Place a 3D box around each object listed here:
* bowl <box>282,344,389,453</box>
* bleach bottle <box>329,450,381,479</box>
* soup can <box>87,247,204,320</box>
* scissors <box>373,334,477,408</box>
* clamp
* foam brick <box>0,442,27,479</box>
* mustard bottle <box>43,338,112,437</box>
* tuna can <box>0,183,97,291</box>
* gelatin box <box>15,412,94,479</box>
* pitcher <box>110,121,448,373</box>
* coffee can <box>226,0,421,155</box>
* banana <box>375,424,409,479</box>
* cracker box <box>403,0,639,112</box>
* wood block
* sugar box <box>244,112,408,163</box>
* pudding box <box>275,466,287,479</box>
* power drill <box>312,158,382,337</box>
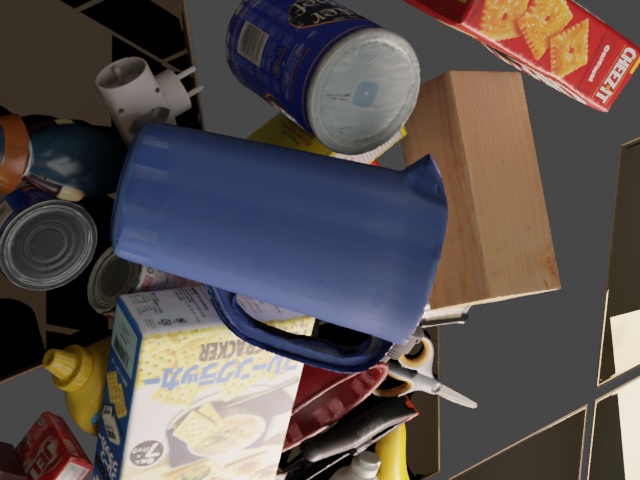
[{"bbox_3d":[-0.011,0.152,1.078,0.162,0.055,0.162,-31,161,-13],"label":"bowl"},{"bbox_3d":[0.023,0.357,1.246,0.102,0.068,0.251,4,114,-36],"label":"bleach bottle"},{"bbox_3d":[-0.144,0.050,0.935,0.102,0.069,0.068,32,96,-43],"label":"soup can"},{"bbox_3d":[0.134,0.152,1.231,0.201,0.016,0.096,11,115,-39],"label":"scissors"},{"bbox_3d":[0.029,0.222,1.172,0.171,0.039,0.120,-17,162,-34],"label":"clamp"},{"bbox_3d":[-0.305,0.203,0.926,0.078,0.051,0.053,29,99,-43],"label":"foam brick"},{"bbox_3d":[-0.174,0.140,0.975,0.096,0.058,0.191,-49,134,7],"label":"mustard bottle"},{"bbox_3d":[-0.226,-0.002,0.867,0.086,0.034,0.086,-18,126,-26],"label":"tuna can"},{"bbox_3d":[-0.251,0.210,0.954,0.089,0.073,0.030,-52,133,3],"label":"gelatin box"},{"bbox_3d":[-0.033,-0.001,0.819,0.242,0.149,0.145,14,156,-3],"label":"pitcher"},{"bbox_3d":[0.000,-0.143,0.868,0.102,0.140,0.103,-18,126,-26],"label":"coffee can"},{"bbox_3d":[0.097,0.279,1.275,0.069,0.037,0.197,-51,138,-24],"label":"banana"},{"bbox_3d":[0.155,-0.200,0.927,0.213,0.164,0.072,20,106,-41],"label":"cracker box"},{"bbox_3d":[0.144,-0.046,0.994,0.090,0.090,0.206,-5,82,-34],"label":"wood block"},{"bbox_3d":[-0.021,-0.071,0.930,0.176,0.093,0.048,-37,132,-11],"label":"sugar box"},{"bbox_3d":[-0.101,0.273,1.124,0.113,0.039,0.090,8,111,-39],"label":"pudding box"},{"bbox_3d":[-0.007,0.001,1.010,0.187,0.057,0.184,-45,134,-4],"label":"power drill"}]
